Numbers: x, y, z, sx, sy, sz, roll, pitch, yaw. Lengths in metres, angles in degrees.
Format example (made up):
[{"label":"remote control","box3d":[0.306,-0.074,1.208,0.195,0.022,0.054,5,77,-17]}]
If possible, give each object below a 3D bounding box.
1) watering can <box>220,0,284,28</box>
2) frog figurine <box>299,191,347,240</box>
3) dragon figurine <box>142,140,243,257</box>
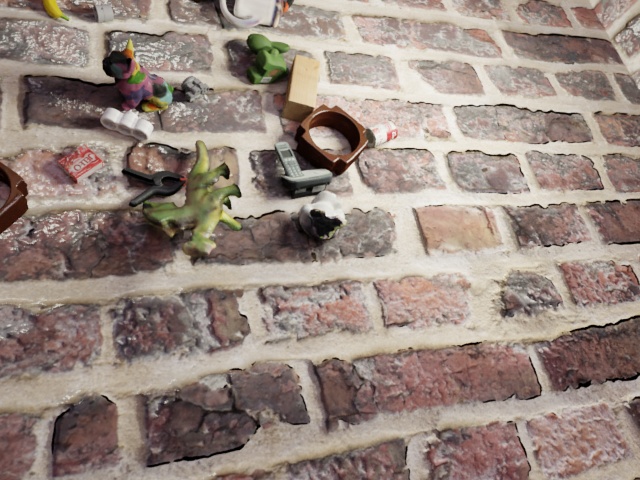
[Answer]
[{"label":"watering can","box3d":[-0.236,-0.878,1.840,0.224,0.102,0.355,12,60,-14]},{"label":"frog figurine","box3d":[0.005,-0.076,1.517,0.137,0.120,0.162,2,27,-9]},{"label":"dragon figurine","box3d":[-0.349,-0.109,1.366,0.244,0.119,0.418,-17,54,-26]}]
